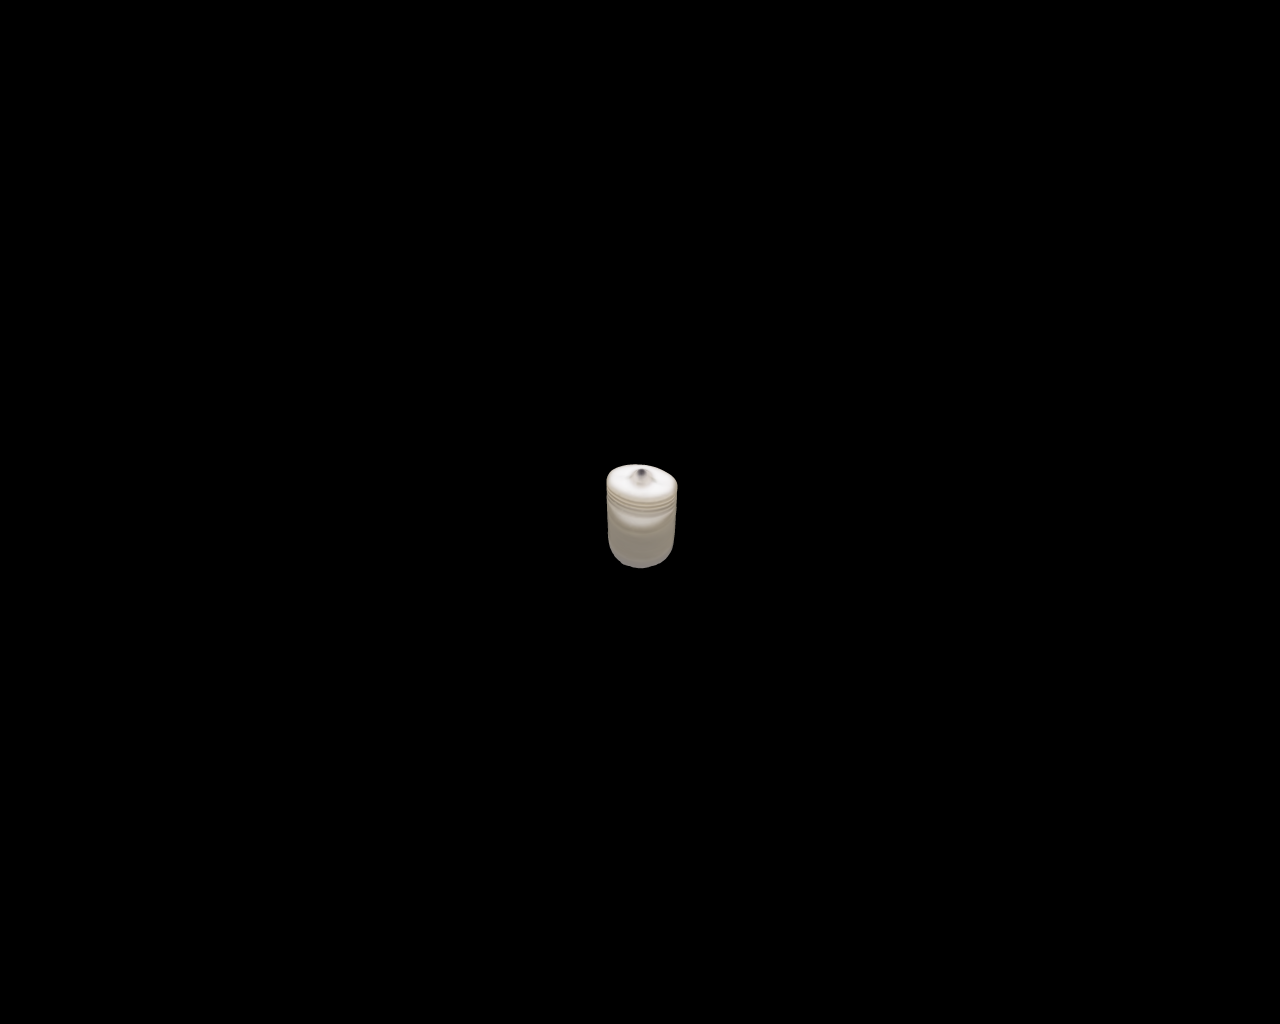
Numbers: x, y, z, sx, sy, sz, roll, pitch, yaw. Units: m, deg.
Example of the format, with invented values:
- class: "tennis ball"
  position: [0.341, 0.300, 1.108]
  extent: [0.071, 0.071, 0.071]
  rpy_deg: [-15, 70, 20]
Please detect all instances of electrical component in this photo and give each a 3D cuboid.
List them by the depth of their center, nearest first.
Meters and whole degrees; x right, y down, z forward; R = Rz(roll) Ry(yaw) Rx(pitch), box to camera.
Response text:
- class: "electrical component"
  position: [0.001, -0.003, 0.650]
  extent: [0.043, 0.043, 0.080]
  rpy_deg: [0, -32, 0]
